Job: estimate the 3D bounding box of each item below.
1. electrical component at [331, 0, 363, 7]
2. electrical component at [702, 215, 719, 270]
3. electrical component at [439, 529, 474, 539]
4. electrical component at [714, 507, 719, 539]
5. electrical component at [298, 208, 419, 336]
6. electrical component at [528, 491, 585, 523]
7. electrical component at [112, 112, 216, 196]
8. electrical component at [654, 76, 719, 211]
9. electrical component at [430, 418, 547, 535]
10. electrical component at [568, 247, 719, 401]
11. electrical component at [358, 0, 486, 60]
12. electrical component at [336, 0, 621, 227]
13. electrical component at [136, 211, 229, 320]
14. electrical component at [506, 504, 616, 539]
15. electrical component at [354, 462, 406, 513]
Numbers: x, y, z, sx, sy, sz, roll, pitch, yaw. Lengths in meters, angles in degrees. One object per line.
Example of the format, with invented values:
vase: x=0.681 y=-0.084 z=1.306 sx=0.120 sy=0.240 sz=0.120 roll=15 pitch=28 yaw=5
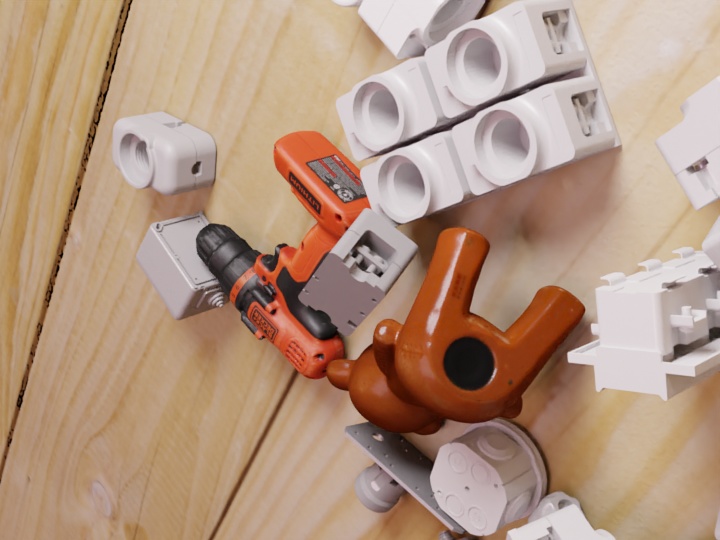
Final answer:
electrical component: x=0.004 y=-0.218 z=0.782 sx=0.055 sy=0.047 sz=0.055 roll=18 pitch=116 yaw=41
electrical component: x=0.242 y=-0.003 z=0.592 sx=0.096 sy=0.062 sz=0.061 roll=48 pitch=136 yaw=-3
electrical component: x=0.081 y=0.251 z=0.871 sx=0.043 sy=0.043 sz=0.081 roll=-39 pitch=62 yaw=46
electrical component: x=0.255 y=0.125 z=0.637 sx=0.062 sy=0.061 sz=0.096 roll=22 pitch=119 yaw=39
electrical component: x=0.000 y=0.000 z=0.789 sx=0.050 sy=0.055 sz=0.089 roll=38 pitch=150 yaw=-1
electrical component: x=0.140 y=0.193 z=0.799 sx=0.035 sy=0.035 sz=0.061 roll=48 pitch=135 yaw=23
electrical component: x=-0.188 y=-0.109 z=1.009 sx=0.095 sy=0.059 sz=0.053 roll=28 pitch=123 yaw=36
electrical component: x=0.219 y=-0.082 z=0.607 sx=0.089 sy=0.050 sz=0.055 roll=-39 pitch=76 yaw=46
electrical component: x=0.097 y=0.157 z=0.818 sx=0.080 sy=0.051 sz=0.080 roll=18 pitch=116 yaw=41
electrical component: x=0.188 y=0.027 z=0.626 sx=0.079 sy=0.121 sz=0.063 roll=3 pitch=103 yaw=45
electrical component: x=0.049 y=-0.194 z=0.742 sx=0.055 sy=0.050 sz=0.089 roll=52 pitch=134 yaw=20
electrical component: x=0.072 y=-0.103 z=0.744 sx=0.186 sy=0.060 sz=0.105 roll=-19 pitch=90 yaw=47
electrical component: x=-0.160 y=0.003 z=1.018 sx=0.096 sy=0.062 sz=0.061 roll=53 pitch=135 yaw=18
electrical component: x=0.145 y=0.245 z=0.755 sx=0.150 sy=0.062 sz=0.089 roll=90 pitch=155 yaw=-47
electrical component: x=0.023 y=0.177 z=0.911 sx=0.040 sy=0.040 sz=0.046 roll=53 pitch=128 yaw=19
